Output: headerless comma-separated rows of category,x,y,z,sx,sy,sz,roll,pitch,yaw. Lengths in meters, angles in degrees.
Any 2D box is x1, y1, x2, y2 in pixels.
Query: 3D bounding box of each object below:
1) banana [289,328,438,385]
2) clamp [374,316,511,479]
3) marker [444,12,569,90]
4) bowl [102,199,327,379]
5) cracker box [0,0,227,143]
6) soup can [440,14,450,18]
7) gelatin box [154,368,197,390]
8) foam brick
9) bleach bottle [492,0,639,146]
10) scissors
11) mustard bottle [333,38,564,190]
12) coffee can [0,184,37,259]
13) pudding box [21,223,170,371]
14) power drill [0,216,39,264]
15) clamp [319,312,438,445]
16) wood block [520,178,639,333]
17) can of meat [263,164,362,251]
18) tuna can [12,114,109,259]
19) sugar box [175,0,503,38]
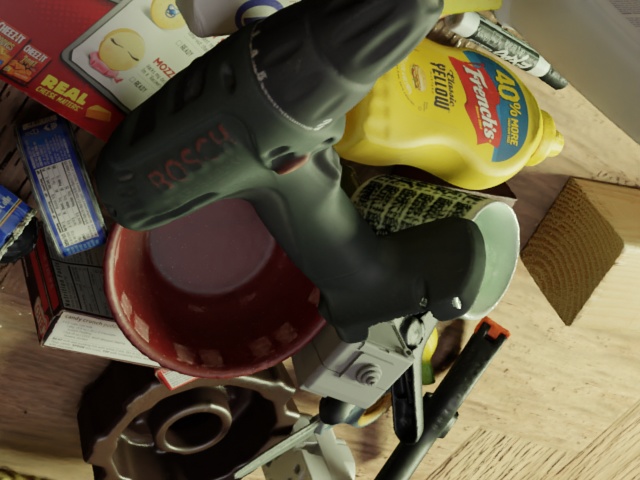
banana,0.040,0.071,0.855,0.037,0.069,0.197,-14,159,41
clamp,0.101,0.160,0.959,0.210,0.036,0.164,-57,171,6
marker,0.134,-0.132,0.739,0.120,0.020,0.020,19,121,-37
bowl,-0.063,0.006,0.689,0.162,0.055,0.162,-7,113,-17
cracker box,-0.086,-0.161,0.576,0.214,0.072,0.164,-43,135,16
soup can,0.089,-0.177,0.641,0.102,0.068,0.068,-24,136,-2
gelatin box,-0.085,0.060,0.784,0.089,0.073,0.030,-24,135,0
foam brick,0.094,-0.032,0.793,0.078,0.053,0.051,7,128,-31
bleach bottle,0.202,-0.094,0.637,0.102,0.251,0.068,0,131,-24
scissors,0.008,0.161,0.916,0.201,0.016,0.096,-34,152,-22
mustard bottle,0.090,-0.084,0.711,0.191,0.096,0.058,12,154,-33
coffee can,-0.242,-0.019,0.578,0.140,0.102,0.103,39,111,-13
pudding box,-0.141,0.040,0.727,0.113,0.090,0.039,15,123,-35
power drill,-0.283,0.047,0.697,0.184,0.057,0.188,1,128,-20
clamp,0.053,0.073,0.816,0.120,0.039,0.171,12,86,-55
wood block,0.288,0.020,0.902,0.205,0.090,0.091,7,127,-29
can of meat,-0.005,0.001,0.777,0.102,0.057,0.084,-24,134,-1
tuna can,-0.157,-0.034,0.654,0.033,0.086,0.086,-19,136,-10
sugar box,0.016,-0.158,0.543,0.176,0.048,0.093,-12,135,-19
